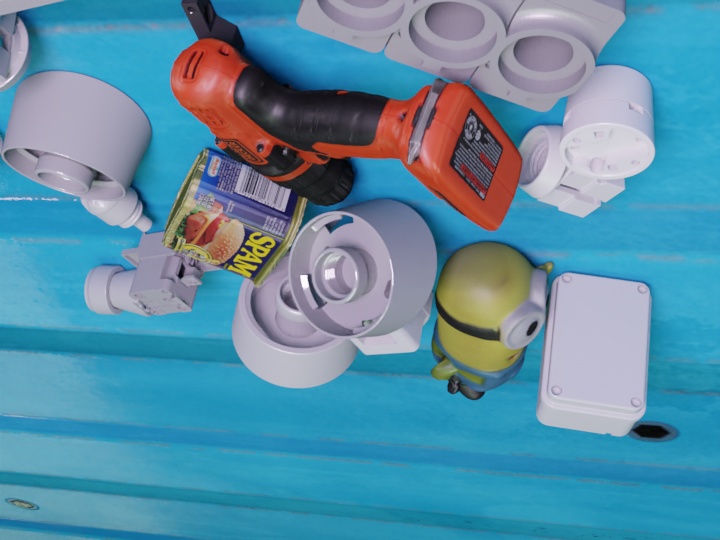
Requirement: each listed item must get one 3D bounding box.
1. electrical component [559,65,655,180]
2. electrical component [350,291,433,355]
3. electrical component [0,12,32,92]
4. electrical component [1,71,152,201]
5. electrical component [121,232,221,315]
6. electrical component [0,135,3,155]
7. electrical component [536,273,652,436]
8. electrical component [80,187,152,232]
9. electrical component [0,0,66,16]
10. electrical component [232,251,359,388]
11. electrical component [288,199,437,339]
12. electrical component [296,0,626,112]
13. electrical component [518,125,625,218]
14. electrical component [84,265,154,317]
[{"bbox_3d":[0.149,-0.089,0.643,0.055,0.047,0.055,8,151,5],"label":"electrical component"},{"bbox_3d":[0.021,0.016,0.828,0.050,0.089,0.055,-6,147,28],"label":"electrical component"},{"bbox_3d":[-0.239,-0.142,0.661,0.058,0.078,0.057,2,169,14],"label":"electrical component"},{"bbox_3d":[-0.203,-0.091,0.767,0.099,0.064,0.099,13,164,4],"label":"electrical component"},{"bbox_3d":[-0.159,0.002,0.893,0.081,0.063,0.042,-7,145,31],"label":"electrical component"},{"bbox_3d":[-0.293,-0.099,0.778,0.045,0.045,0.055,-2,148,22],"label":"electrical component"},{"bbox_3d":[0.182,0.064,0.837,0.078,0.113,0.057,8,154,5],"label":"electrical component"},{"bbox_3d":[-0.187,-0.049,0.842,0.035,0.035,0.061,-9,148,32],"label":"electrical component"},{"bbox_3d":[-0.201,-0.189,0.554,0.186,0.060,0.105,-5,156,25],"label":"electrical component"},{"bbox_3d":[-0.049,0.034,0.873,0.108,0.108,0.060,11,145,0],"label":"electrical component"},{"bbox_3d":[0.000,0.000,0.768,0.099,0.099,0.064,-11,179,34],"label":"electrical component"},{"bbox_3d":[0.052,-0.146,0.560,0.150,0.061,0.089,17,150,-11],"label":"electrical component"},{"bbox_3d":[0.133,-0.065,0.693,0.055,0.048,0.066,15,152,-22],"label":"electrical component"},{"bbox_3d":[-0.211,0.018,0.958,0.055,0.045,0.045,2,150,16],"label":"electrical component"}]
